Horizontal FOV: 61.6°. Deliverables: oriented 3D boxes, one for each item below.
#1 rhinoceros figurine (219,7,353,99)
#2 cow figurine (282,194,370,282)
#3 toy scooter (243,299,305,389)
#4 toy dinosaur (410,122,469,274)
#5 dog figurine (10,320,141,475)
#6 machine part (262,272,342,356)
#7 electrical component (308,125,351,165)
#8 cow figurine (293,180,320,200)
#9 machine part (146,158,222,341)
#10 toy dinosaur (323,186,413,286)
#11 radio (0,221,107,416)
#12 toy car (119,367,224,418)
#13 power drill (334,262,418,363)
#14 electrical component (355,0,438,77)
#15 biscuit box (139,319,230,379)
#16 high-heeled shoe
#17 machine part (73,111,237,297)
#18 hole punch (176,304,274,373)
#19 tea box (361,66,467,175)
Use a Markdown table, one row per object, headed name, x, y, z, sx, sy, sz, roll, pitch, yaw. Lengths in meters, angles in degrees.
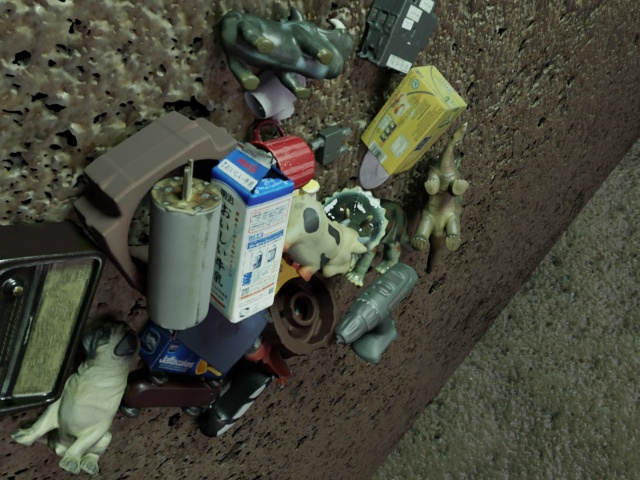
| name | x | y | z | sx | sy | sz | roll | pitch | yaw |
| --- | --- | --- | --- | --- | --- | --- | --- | --- | --- |
| rhinoceros figurine | -0.037 | -0.240 | 0.679 | 0.190 | 0.112 | 0.073 | -8 | 144 | -36 |
| cow figurine | -0.002 | -0.003 | 0.840 | 0.127 | 0.086 | 0.194 | -42 | 142 | -3 |
| toy scooter | -0.073 | 0.200 | 1.029 | 0.184 | 0.075 | 0.135 | -35 | 107 | -49 |
| toy dinosaur | 0.274 | -0.060 | 1.218 | 0.198 | 0.105 | 0.470 | -66 | 165 | -48 |
| dog figurine | -0.316 | 0.217 | 0.767 | 0.190 | 0.121 | 0.172 | -60 | -172 | -24 |
| machine part | -0.040 | 0.128 | 0.992 | 0.179 | 0.179 | 0.056 | -18 | 177 | -45 |
| electrical component | 0.015 | -0.158 | 0.908 | 0.094 | 0.021 | 0.063 | -30 | 142 | -36 |
| cow figurine | -0.078 | -0.041 | 0.857 | 0.167 | 0.068 | 0.098 | -33 | 149 | -30 |
| machine part | -0.160 | 0.018 | 0.621 | 0.079 | 0.079 | 0.243 | -23 | 137 | -42 |
| toy dinosaur | 0.114 | -0.020 | 1.102 | 0.405 | 0.131 | 0.192 | -18 | 135 | -54 |
| radio | -0.345 | 0.093 | 0.609 | 0.131 | 0.073 | 0.229 | -2 | 122 | -54 |
| toy car | -0.252 | 0.259 | 0.926 | 0.089 | 0.053 | 0.202 | -54 | 146 | 9 |
| power drill | 0.103 | 0.161 | 1.068 | 0.232 | 0.086 | 0.207 | -44 | 147 | -28 |
| electrical component | 0.126 | -0.335 | 0.851 | 0.115 | 0.058 | 0.134 | -4 | 124 | -55 |
| biscuit box | -0.216 | 0.182 | 0.891 | 0.063 | 0.059 | 0.202 | -54 | 149 | -1 |
| high-heeled shoe | -0.145 | 0.299 | 1.097 | 0.249 | 0.086 | 0.145 | -38 | 153 | -24 |
| machine part | -0.187 | -0.043 | 0.682 | 0.201 | 0.087 | 0.201 | -41 | 149 | -21 |
| hole punch | -0.153 | 0.128 | 0.833 | 0.116 | 0.092 | 0.142 | -40 | 112 | 13 |
| tea box | 0.158 | -0.204 | 0.932 | 0.068 | 0.098 | 0.169 | -21 | 162 | -43 |
